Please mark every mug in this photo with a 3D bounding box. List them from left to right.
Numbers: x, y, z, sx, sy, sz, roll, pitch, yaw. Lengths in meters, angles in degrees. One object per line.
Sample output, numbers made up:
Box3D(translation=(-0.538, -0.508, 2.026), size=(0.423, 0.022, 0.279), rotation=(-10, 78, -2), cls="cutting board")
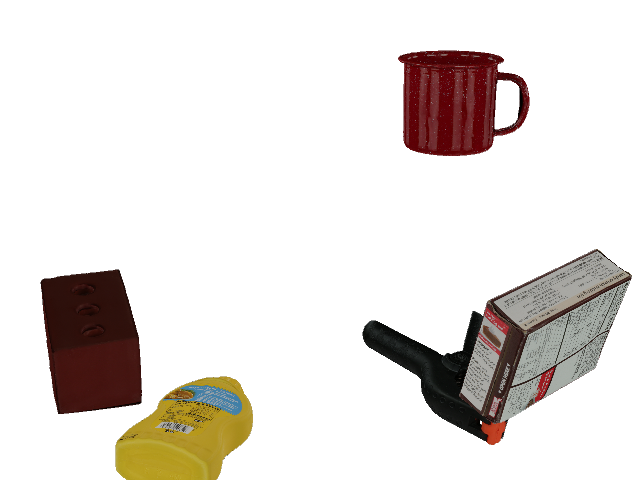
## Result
Box3D(translation=(0.127, -0.122, 0.952), size=(0.117, 0.081, 0.093), rotation=(3, 18, 12), cls="mug")

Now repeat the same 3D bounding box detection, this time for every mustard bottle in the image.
Box3D(translation=(-0.120, 0.182, 1.057), size=(0.096, 0.058, 0.191), rotation=(7, 18, 15), cls="mustard bottle")

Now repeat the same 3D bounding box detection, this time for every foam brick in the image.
Box3D(translation=(-0.145, 0.063, 0.671), size=(0.053, 0.051, 0.078), rotation=(-7, 34, -18), cls="foam brick")

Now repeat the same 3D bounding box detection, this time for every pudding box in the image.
Box3D(translation=(0.153, 0.065, 0.725), size=(0.113, 0.090, 0.039), rotation=(-23, 47, -35), cls="pudding box")

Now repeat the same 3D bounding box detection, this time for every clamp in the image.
Box3D(translation=(0.125, 0.111, 0.929), size=(0.120, 0.039, 0.172), rotation=(-14, 35, -22), cls="clamp")
